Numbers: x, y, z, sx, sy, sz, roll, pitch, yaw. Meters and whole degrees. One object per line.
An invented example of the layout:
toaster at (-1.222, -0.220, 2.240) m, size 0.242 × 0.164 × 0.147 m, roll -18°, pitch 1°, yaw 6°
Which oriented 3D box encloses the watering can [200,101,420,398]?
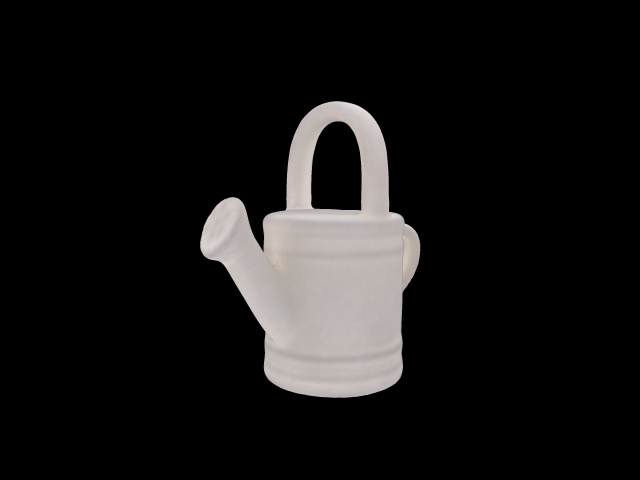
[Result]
watering can at (0.005, 0.002, 0.398) m, size 0.100 × 0.194 × 0.173 m, roll 4°, pitch 7°, yaw 30°
